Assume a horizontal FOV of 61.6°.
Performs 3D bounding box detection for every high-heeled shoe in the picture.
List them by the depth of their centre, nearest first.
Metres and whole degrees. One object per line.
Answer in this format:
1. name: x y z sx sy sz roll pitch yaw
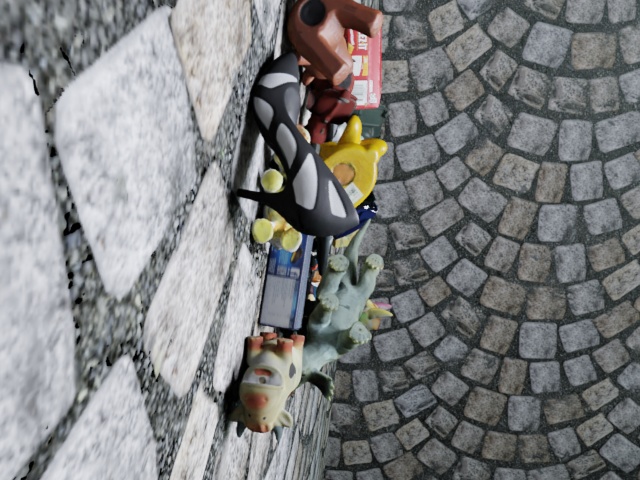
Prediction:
1. high-heeled shoe: -0.009 -0.122 0.633 0.086 0.145 0.249 84 17 -67

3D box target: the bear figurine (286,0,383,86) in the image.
1. bear figurine: 0.018 -0.283 0.806 0.120 0.132 0.195 -53 169 1

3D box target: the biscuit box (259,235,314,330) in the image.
1. biscuit box: -0.048 0.036 0.845 0.062 0.059 0.202 46 52 -80

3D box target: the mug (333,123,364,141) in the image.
1. mug: 0.046 -0.218 1.208 0.107 0.110 0.081 73 31 -44

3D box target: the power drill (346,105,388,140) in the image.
1. power drill: 0.085 -0.317 1.306 0.207 0.086 0.231 47 -48 53

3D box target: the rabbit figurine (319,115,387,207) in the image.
1. rabbit figurine: 0.028 -0.130 0.909 0.162 0.122 0.173 -52 -165 2

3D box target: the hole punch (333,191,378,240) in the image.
1. hole punch: 0.059 -0.073 1.149 0.142 0.116 0.092 -107 -175 -53

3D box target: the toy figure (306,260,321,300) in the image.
1. toy figure: -0.020 0.112 1.208 0.064 0.058 0.154 -22 -127 52

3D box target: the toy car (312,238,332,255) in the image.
1. toy car: -0.005 -0.007 1.196 0.202 0.053 0.089 69 8 -79

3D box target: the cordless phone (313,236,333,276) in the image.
1. cordless phone: -0.002 -0.003 1.025 0.147 0.089 0.184 -67 160 -68

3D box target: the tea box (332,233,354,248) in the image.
1. tea box: 0.044 -0.077 1.290 0.098 0.068 0.169 35 -52 48

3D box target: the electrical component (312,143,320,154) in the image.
1. electrical component: -0.032 -0.105 0.803 0.021 0.063 0.094 81 19 -68

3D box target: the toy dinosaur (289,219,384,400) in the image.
1. toy dinosaur: 0.027 0.138 1.009 0.192 0.131 0.405 -58 180 40

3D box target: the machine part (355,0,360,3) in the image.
1. machine part: 0.032 -0.429 0.939 0.243 0.079 0.079 -72 168 -54

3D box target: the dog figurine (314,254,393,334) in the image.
1. dog figurine: 0.073 0.137 1.319 0.108 0.219 0.191 -62 159 -81

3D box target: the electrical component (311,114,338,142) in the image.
1. electrical component: 0.013 -0.248 1.104 0.119 0.048 0.074 -71 167 -52

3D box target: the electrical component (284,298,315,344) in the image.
1. electrical component: -0.012 0.188 1.095 0.058 0.115 0.134 86 11 -51

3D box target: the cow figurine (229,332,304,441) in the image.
1. cow figurine: -0.072 0.199 0.756 0.195 0.086 0.127 37 55 -83

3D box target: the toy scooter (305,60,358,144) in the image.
1. toy scooter: 0.024 -0.252 0.926 0.135 0.075 0.184 -28 -136 62

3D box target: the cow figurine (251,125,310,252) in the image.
1. cow figurine: -0.043 -0.069 0.735 0.098 0.068 0.167 65 36 -88
